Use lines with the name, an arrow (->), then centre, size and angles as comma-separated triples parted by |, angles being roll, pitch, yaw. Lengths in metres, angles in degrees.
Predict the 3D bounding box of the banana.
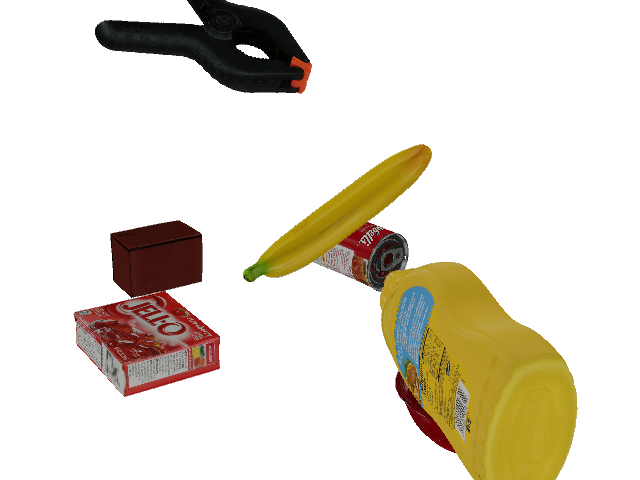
banana -> 0.019, -0.020, 0.959 | 0.198, 0.037, 0.069 | -37, 7, 5

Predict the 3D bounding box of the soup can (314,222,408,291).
soup can -> 0.040, 0.010, 1.208 | 0.102, 0.068, 0.068 | 23, 15, 39

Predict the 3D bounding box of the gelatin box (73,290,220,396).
gelatin box -> -0.123, 0.069, 0.748 | 0.073, 0.030, 0.089 | -13, 27, -30

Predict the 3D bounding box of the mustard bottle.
mustard bottle -> 0.083, 0.068, 0.655 | 0.058, 0.096, 0.192 | -8, 27, -18

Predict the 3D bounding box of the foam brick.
foam brick -> -0.162, 0.017, 1.054 | 0.078, 0.051, 0.053 | -12, 23, -28

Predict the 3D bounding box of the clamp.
clamp -> -0.084, -0.177, 0.870 | 0.171, 0.120, 0.039 | 21, -26, -4

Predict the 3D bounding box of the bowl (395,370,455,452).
bowl -> 0.155, 0.172, 1.091 | 0.162, 0.055, 0.162 | 2, 24, -1
